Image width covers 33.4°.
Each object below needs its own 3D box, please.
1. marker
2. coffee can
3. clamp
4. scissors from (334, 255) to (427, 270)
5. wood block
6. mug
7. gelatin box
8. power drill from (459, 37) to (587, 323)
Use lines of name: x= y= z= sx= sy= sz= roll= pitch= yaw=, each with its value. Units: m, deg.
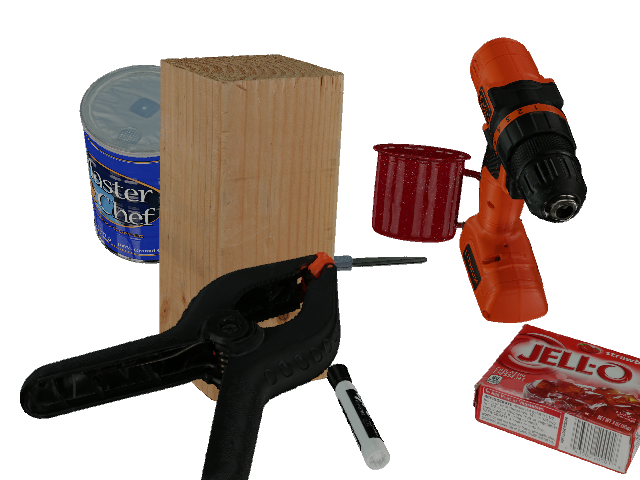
marker: x=0.027 y=0.134 z=0.837 sx=0.020 sy=0.020 sz=0.121 roll=0 pitch=27 yaw=-16
coffee can: x=-0.147 y=-0.063 z=0.910 sx=0.102 sy=0.103 sz=0.140 roll=0 pitch=-40 yaw=-6
clamp: x=-0.039 y=0.061 z=0.502 sx=0.120 sy=0.039 sz=0.171 roll=35 pitch=49 yaw=30
scissors: x=0.016 y=0.032 z=1.174 sx=0.202 sy=0.016 sz=0.096 roll=4 pitch=23 yaw=5
wood block: x=-0.049 y=-0.012 z=0.702 sx=0.090 sy=0.206 sz=0.090 roll=-8 pitch=21 yaw=-31
mug: x=0.104 y=-0.044 z=1.012 sx=0.117 sy=0.081 sz=0.093 roll=9 pitch=12 yaw=17
gelatin box: x=0.140 y=0.085 z=0.596 sx=0.089 sy=0.030 sz=0.073 roll=17 pitch=32 yaw=27
power drill: x=0.146 y=-0.029 z=0.783 sx=0.057 sy=0.188 sz=0.184 roll=-3 pitch=42 yaw=-3
